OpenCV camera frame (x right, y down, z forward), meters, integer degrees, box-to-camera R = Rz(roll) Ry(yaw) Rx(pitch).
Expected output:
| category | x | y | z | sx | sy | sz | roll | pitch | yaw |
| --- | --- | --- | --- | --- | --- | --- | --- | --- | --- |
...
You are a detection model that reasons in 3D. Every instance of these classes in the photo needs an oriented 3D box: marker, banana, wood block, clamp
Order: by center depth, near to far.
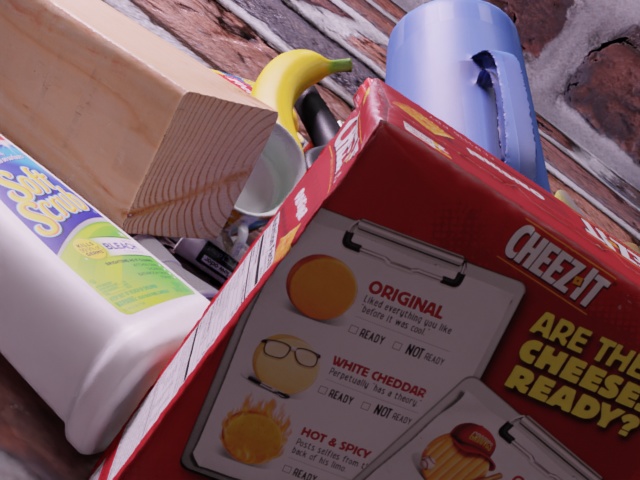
| category | x | y | z | sx | sy | sz | roll | pitch | yaw |
| --- | --- | --- | --- | --- | --- | --- | --- | --- | --- |
| wood block | -0.140 | -0.090 | 0.655 | 0.206 | 0.090 | 0.090 | 35 | 15 | 28 |
| marker | -0.041 | 0.034 | 0.698 | 0.121 | 0.020 | 0.020 | 35 | 18 | -5 |
| banana | -0.025 | -0.111 | 0.868 | 0.070 | 0.037 | 0.197 | 5 | 38 | 13 |
| clamp | 0.040 | -0.051 | 0.883 | 0.164 | 0.036 | 0.210 | 26 | 29 | -8 |

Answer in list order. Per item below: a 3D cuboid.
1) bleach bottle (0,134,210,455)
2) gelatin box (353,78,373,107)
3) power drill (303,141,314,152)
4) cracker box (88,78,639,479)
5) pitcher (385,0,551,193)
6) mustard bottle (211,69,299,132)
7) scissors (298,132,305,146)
| category | x | y | z | sx | sy | sz | roll | pitch | yaw |
| --- | --- | --- | --- | --- | --- | --- | --- | --- | --- |
| bleach bottle | -0.160 | -0.008 | 0.522 | 0.251 | 0.068 | 0.102 | 40 | 19 | 16 |
| gelatin box | 0.077 | -0.099 | 0.933 | 0.089 | 0.030 | 0.073 | 21 | 28 | -23 |
| power drill | 0.061 | -0.018 | 0.954 | 0.188 | 0.057 | 0.184 | 44 | 23 | 17 |
| cracker box | 0.026 | 0.071 | 0.420 | 0.164 | 0.214 | 0.072 | 32 | 19 | -13 |
| pitcher | 0.110 | -0.071 | 0.800 | 0.144 | 0.149 | 0.243 | 40 | 40 | -43 |
| mustard bottle | -0.075 | -0.107 | 0.919 | 0.096 | 0.058 | 0.191 | 46 | 20 | 23 |
| scissors | -0.101 | -0.144 | 1.027 | 0.201 | 0.016 | 0.096 | 29 | 18 | -22 |
